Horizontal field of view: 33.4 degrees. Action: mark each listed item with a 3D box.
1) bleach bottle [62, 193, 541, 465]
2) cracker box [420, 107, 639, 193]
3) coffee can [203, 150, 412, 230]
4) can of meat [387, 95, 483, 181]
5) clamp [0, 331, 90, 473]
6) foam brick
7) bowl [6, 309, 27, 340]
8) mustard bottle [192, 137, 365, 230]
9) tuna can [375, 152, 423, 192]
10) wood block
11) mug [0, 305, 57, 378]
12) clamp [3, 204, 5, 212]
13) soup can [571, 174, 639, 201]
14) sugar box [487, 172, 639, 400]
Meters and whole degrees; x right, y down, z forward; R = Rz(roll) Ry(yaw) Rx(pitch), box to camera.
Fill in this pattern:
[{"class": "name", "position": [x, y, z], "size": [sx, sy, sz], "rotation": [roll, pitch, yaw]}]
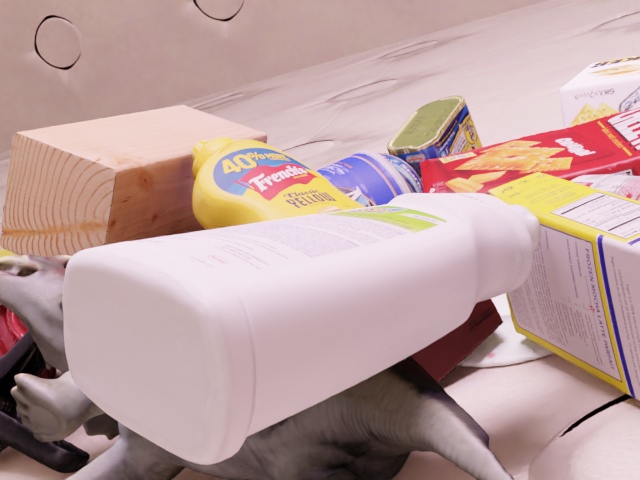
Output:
[{"class": "bleach bottle", "position": [0.021, 0.018, 0.464], "size": [0.250, 0.068, 0.103], "rotation": [-13, 22, -43]}, {"class": "cracker box", "position": [0.187, -0.042, 0.827], "size": [0.214, 0.072, 0.164], "rotation": [-14, 15, 9]}, {"class": "coffee can", "position": [-0.005, 0.001, 0.831], "size": [0.140, 0.103, 0.103], "rotation": [-24, 16, -25]}, {"class": "can of meat", "position": [0.110, -0.071, 0.966], "size": [0.058, 0.084, 0.102], "rotation": [-7, 30, 35]}, {"class": "clamp", "position": [-0.213, 0.118, 0.716], "size": [0.172, 0.039, 0.120], "rotation": [-30, 50, 26]}, {"class": "foam brick", "position": [0.059, 0.049, 0.639], "size": [0.078, 0.053, 0.051], "rotation": [-38, 22, -16]}, {"class": "bowl", "position": [-0.150, 0.042, 0.802], "size": [0.162, 0.055, 0.162], "rotation": [12, 19, -4]}, {"class": "mustard bottle", "position": [-0.029, -0.020, 0.712], "size": [0.096, 0.058, 0.192], "rotation": [-14, 36, -35]}, {"class": "tuna can", "position": [0.047, -0.030, 0.922], "size": [0.086, 0.086, 0.033], "rotation": [-13, 17, 18]}, {"class": "wood block", "position": [-0.135, -0.041, 0.820], "size": [0.091, 0.090, 0.205], "rotation": [21, 21, 21]}, {"class": "mug", "position": [-0.252, 0.082, 0.861], "size": [0.117, 0.081, 0.093], "rotation": [-18, 14, -4]}, {"class": "clamp", "position": [-0.192, 0.007, 1.024], "size": [0.164, 0.036, 0.210], "rotation": [-10, 35, -33]}, {"class": "soup can", "position": [0.203, -0.007, 0.686], "size": [0.068, 0.068, 0.102], "rotation": [-24, 15, -24]}, {"class": "sugar box", "position": [0.152, 0.026, 0.544], "size": [0.048, 0.093, 0.176], "rotation": [-23, 21, -17]}]
